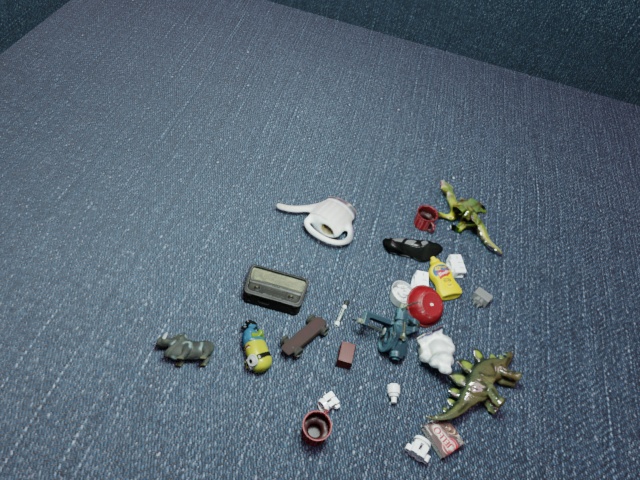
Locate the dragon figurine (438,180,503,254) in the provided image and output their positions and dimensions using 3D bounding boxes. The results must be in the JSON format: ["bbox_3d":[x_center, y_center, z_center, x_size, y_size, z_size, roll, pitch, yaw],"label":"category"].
[{"bbox_3d":[0.686,-0.117,2.319,0.413,0.119,0.247,43,47,12],"label":"dragon figurine"}]

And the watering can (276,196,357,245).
[{"bbox_3d":[0.007,-0.109,2.169,0.350,0.101,0.228,34,52,16],"label":"watering can"}]

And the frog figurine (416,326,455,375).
[{"bbox_3d":[0.422,0.406,1.820,0.138,0.120,0.163,-9,52,-25],"label":"frog figurine"}]
